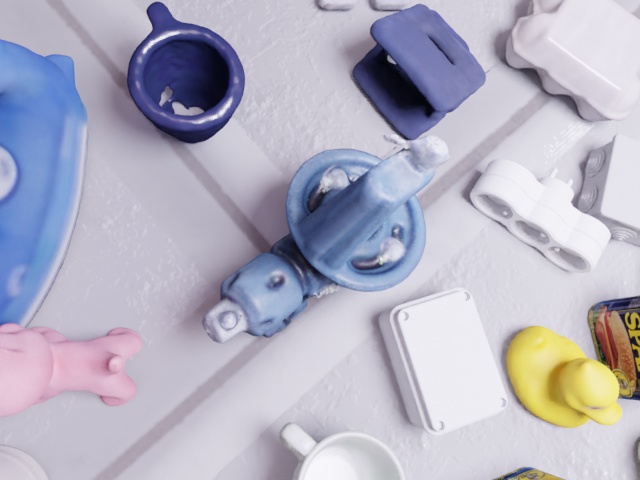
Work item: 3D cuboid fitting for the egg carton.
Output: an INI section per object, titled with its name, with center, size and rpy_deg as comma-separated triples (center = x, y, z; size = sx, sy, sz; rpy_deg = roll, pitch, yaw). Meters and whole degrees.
[egg carton]
center = 0.270, -0.195, 0.590
size = 0.150, 0.069, 0.107
rpy_deg = 34, 75, -2

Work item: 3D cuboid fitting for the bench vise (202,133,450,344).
[bench vise]
center = 0.014, 0.008, 0.426
size = 0.121, 0.219, 0.207
rpy_deg = 34, 75, -2

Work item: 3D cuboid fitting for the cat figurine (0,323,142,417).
[cat figurine]
center = -0.204, 0.095, 0.423
size = 0.128, 0.117, 0.067
rpy_deg = 0, 79, -10

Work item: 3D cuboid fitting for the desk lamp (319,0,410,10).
[desk lamp]
center = 0.055, -0.354, 0.508
size = 0.118, 0.213, 0.203
rpy_deg = -6, 80, -11

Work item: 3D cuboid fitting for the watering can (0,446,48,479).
[watering can]
center = -0.252, 0.191, 0.356
size = 0.173, 0.194, 0.101
rpy_deg = 24, 76, -5

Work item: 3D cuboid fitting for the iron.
[iron]
center = -0.253, -0.042, 0.428
size = 0.119, 0.141, 0.258
rpy_deg = 1, 79, -10

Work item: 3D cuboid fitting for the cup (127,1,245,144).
[cup]
center = -0.118, -0.134, 0.495
size = 0.092, 0.095, 0.118
rpy_deg = -24, 84, -14

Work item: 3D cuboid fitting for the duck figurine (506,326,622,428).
[duck figurine]
center = 0.223, 0.123, 0.511
size = 0.077, 0.086, 0.104
rpy_deg = -37, 87, -15

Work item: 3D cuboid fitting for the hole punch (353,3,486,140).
[hole punch]
center = 0.099, -0.170, 0.543
size = 0.101, 0.091, 0.108
rpy_deg = -40, 88, -15
